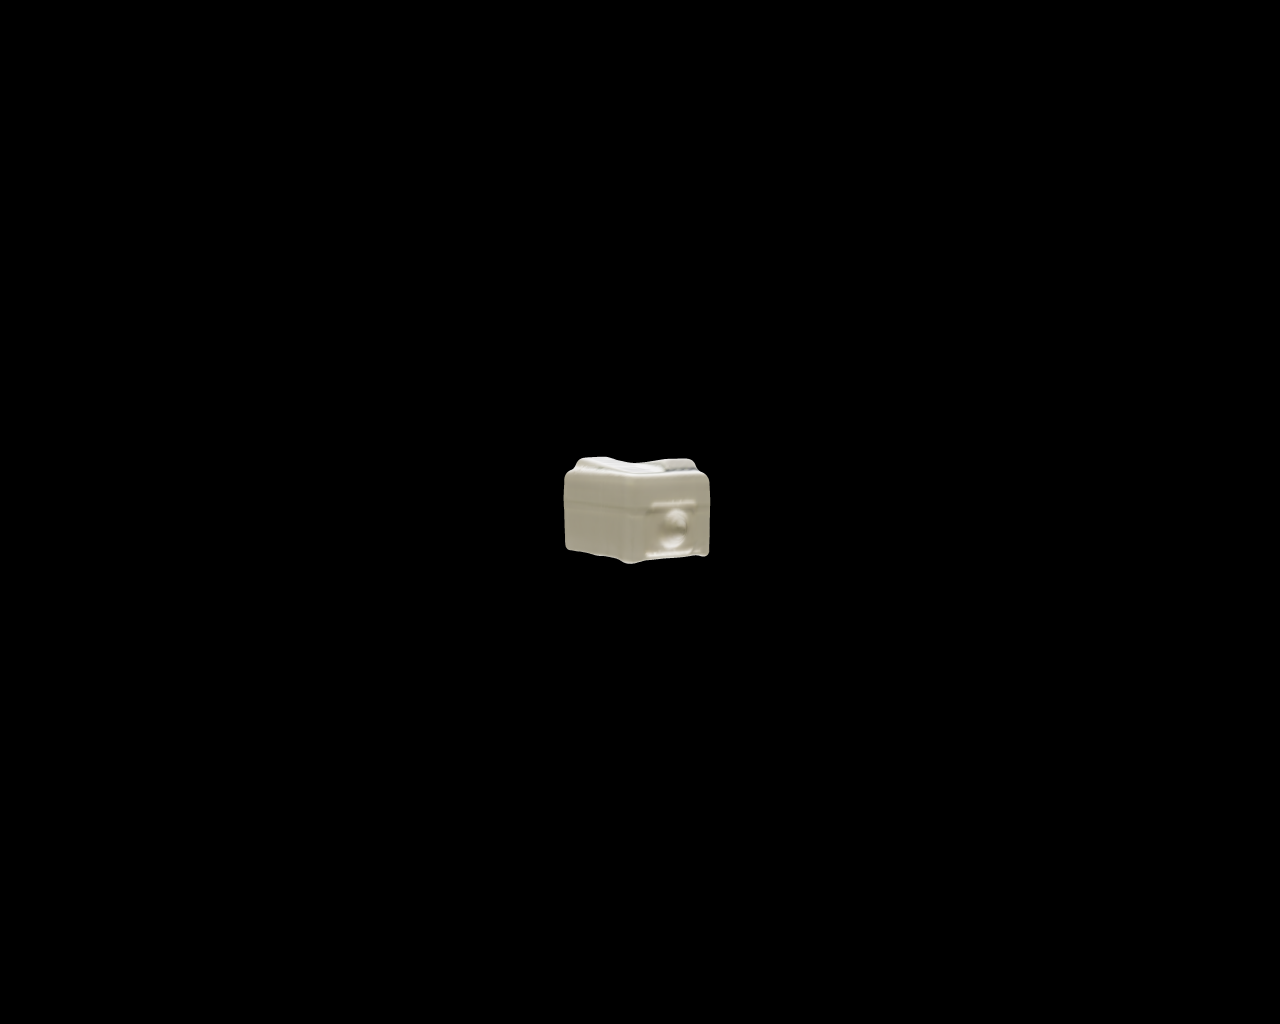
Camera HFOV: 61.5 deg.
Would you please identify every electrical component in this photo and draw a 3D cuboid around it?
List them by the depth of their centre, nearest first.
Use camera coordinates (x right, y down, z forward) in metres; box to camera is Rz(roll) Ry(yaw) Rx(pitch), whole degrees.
[{"bbox_3d":[0.001,-0.003,0.650,0.062,0.061,0.096,-3,6,-32],"label":"electrical component"}]
